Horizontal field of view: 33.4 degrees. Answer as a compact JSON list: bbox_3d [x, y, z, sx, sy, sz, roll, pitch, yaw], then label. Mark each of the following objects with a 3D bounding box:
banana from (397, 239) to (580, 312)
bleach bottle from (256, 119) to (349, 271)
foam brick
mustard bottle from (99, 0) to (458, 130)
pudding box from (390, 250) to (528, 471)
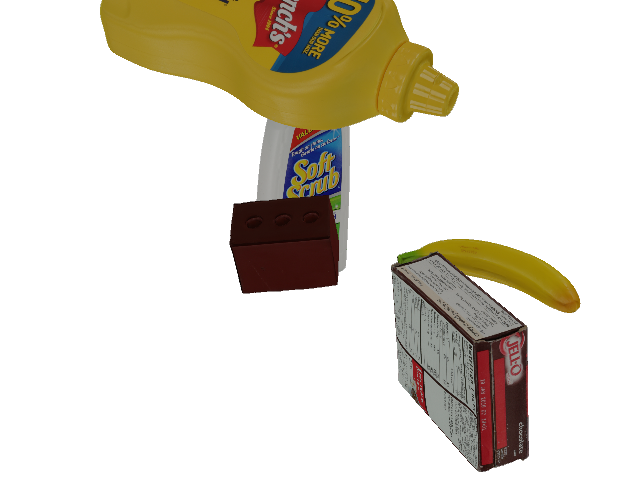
[{"bbox_3d":[0.176,0.032,1.061,0.198,0.037,0.069,13,40,35],"label":"banana"},{"bbox_3d":[-0.021,-0.084,1.070,0.102,0.251,0.068,-9,28,-17],"label":"bleach bottle"},{"bbox_3d":[-0.026,0.003,0.825,0.078,0.051,0.053,-6,39,5],"label":"foam brick"},{"bbox_3d":[-0.016,-0.109,0.571,0.192,0.096,0.058,25,-31,17],"label":"mustard bottle"},{"bbox_3d":[0.083,0.070,0.642,0.039,0.090,0.114,-14,27,-19],"label":"pudding box"}]
